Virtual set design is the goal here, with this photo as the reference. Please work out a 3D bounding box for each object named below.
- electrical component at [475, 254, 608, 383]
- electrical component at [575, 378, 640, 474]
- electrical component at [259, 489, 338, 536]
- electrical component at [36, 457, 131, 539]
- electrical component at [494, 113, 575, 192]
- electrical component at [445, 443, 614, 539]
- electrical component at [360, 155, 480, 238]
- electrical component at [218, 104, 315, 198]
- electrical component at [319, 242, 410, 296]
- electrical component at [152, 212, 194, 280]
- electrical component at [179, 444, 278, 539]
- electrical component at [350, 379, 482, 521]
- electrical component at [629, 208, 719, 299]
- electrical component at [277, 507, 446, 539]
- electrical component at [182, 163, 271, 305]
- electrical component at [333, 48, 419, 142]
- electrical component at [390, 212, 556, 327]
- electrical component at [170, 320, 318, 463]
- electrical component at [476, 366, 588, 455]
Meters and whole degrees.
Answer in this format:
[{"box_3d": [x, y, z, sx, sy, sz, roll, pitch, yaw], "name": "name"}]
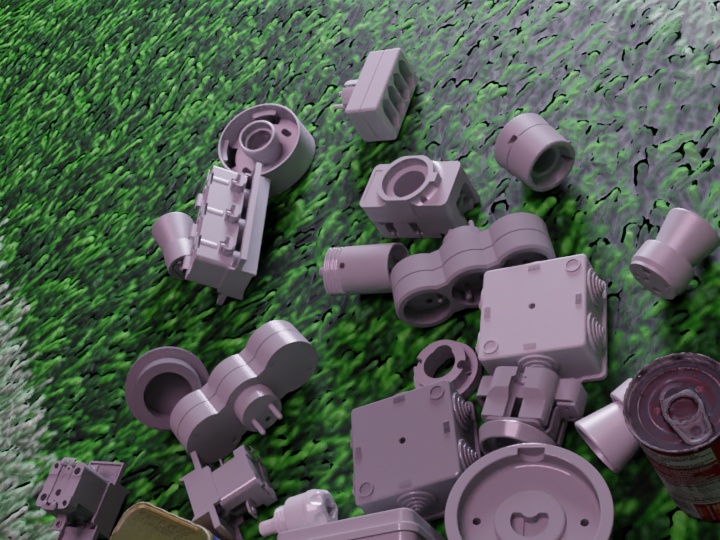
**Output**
[{"box_3d": [0.139, 0.040, 0.819, 0.100, 0.048, 0.099, -11, 50, 26], "name": "electrical component"}, {"box_3d": [0.183, 0.105, 0.738, 0.055, 0.045, 0.045, -39, 43, -2], "name": "electrical component"}, {"box_3d": [-0.049, 0.191, 0.826, 0.061, 0.035, 0.035, -22, 45, 20], "name": "electrical component"}, {"box_3d": [-0.240, 0.197, 0.926, 0.042, 0.063, 0.081, -3, 53, 30], "name": "electrical component"}, {"box_3d": [0.151, -0.100, 0.926, 0.055, 0.055, 0.047, -39, 47, -1], "name": "electrical component"}, {"box_3d": [0.114, 0.175, 0.707, 0.108, 0.060, 0.108, -10, 43, 9], "name": "electrical component"}, {"box_3d": [0.052, -0.065, 0.959, 0.089, 0.055, 0.050, 1, 56, 34], "name": "electrical component"}, {"box_3d": [-0.097, -0.122, 1.117, 0.099, 0.064, 0.099, -8, 60, 15], "name": "electrical component"}, {"box_3d": [0.000, 0.000, 0.948, 0.081, 0.043, 0.043, -4, 53, 31], "name": "electrical component"}, {"box_3d": [-0.183, -0.022, 1.090, 0.044, 0.044, 0.065, -32, 48, 7], "name": "electrical component"}, {"box_3d": [-0.104, 0.179, 0.868, 0.064, 0.042, 0.081, -32, 44, 1], "name": "electrical component"}, {"box_3d": [0.041, 0.137, 0.801, 0.100, 0.048, 0.099, -20, 46, 19], "name": "electrical component"}, {"box_3d": [0.234, -0.012, 0.803, 0.055, 0.045, 0.045, -49, 44, -11], "name": "electrical component"}, {"box_3d": [0.002, 0.212, 0.744, 0.113, 0.078, 0.057, -16, 50, 21], "name": "electrical component"}, {"box_3d": [-0.130, -0.039, 1.043, 0.078, 0.063, 0.121, 124, 157, -48], "name": "electrical component"}, {"box_3d": [0.007, -0.175, 1.088, 0.076, 0.047, 0.083, -1, 55, 33], "name": "electrical component"}, {"box_3d": [0.089, -0.012, 0.892, 0.138, 0.052, 0.073, -23, 45, 16], "name": "electrical component"}, {"box_3d": [-0.091, 0.111, 0.908, 0.138, 0.052, 0.074, -43, 43, -6], "name": "electrical component"}, {"box_3d": [0.118, 0.108, 0.770, 0.078, 0.058, 0.057, -1, 51, 33], "name": "electrical component"}]
